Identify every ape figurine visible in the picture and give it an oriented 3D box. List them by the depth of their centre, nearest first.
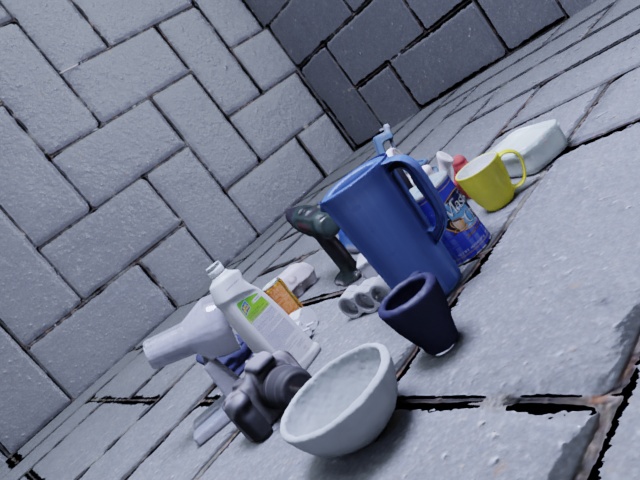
[{"bbox_3d":[0.322,-0.147,1.265,0.077,0.092,0.076,-34,11,21],"label":"ape figurine"}]

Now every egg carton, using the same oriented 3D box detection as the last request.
[{"bbox_3d":[-0.080,0.122,1.537,0.150,0.069,0.107,-41,11,-19],"label":"egg carton"}]

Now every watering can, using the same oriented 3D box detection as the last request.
[{"bbox_3d":[0.215,-0.126,1.253,0.173,0.194,0.101,-37,10,7],"label":"watering can"}]

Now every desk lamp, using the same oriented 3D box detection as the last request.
[{"bbox_3d":[-0.216,0.234,1.086,0.203,0.213,0.117,-39,10,-9],"label":"desk lamp"}]

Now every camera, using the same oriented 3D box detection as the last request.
[{"bbox_3d":[-0.077,0.238,0.907,0.143,0.101,0.136,-43,11,-25],"label":"camera"}]

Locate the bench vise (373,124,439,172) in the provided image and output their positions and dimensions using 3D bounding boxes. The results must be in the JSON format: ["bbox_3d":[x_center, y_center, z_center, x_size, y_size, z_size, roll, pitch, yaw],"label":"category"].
[{"bbox_3d":[0.190,-0.182,1.517,0.207,0.220,0.121,-39,10,-6],"label":"bench vise"}]

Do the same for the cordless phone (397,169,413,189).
[{"bbox_3d":[0.163,-0.052,1.128,0.094,0.185,0.148,-27,15,46],"label":"cordless phone"}]

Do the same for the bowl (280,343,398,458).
[{"bbox_3d":[0.036,0.210,0.708,0.167,0.075,0.167,-37,10,8],"label":"bowl"}]

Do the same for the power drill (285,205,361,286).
[{"bbox_3d":[0.012,0.005,1.334,0.076,0.208,0.229,-41,10,-16],"label":"power drill"}]

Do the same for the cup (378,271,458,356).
[{"bbox_3d":[0.142,0.100,0.774,0.091,0.095,0.118,-32,11,28],"label":"cup"}]

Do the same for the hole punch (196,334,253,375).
[{"bbox_3d":[-0.212,0.260,1.311,0.101,0.091,0.109,-26,16,50],"label":"hole punch"}]

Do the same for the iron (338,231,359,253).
[{"bbox_3d":[0.107,-0.055,1.463,0.119,0.141,0.258,-41,10,-16],"label":"iron"}]
